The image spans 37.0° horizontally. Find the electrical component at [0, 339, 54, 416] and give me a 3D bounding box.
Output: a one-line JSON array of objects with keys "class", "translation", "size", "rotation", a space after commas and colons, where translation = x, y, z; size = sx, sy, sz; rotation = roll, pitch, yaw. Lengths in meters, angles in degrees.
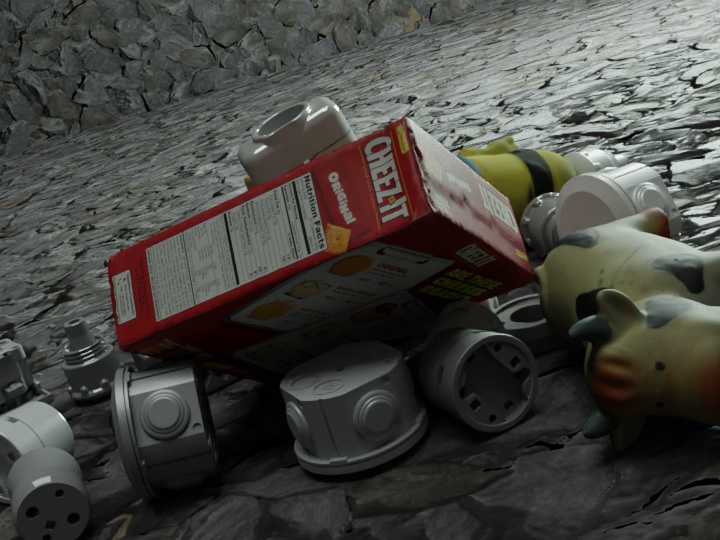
[{"class": "electrical component", "translation": [-0.277, 0.090, 0.839], "size": [0.042, 0.063, 0.081], "rotation": [-29, 21, -30]}]

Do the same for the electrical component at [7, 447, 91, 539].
[{"class": "electrical component", "translation": [-0.185, 0.135, 0.639], "size": [0.045, 0.045, 0.055], "rotation": [-22, 18, -16]}]

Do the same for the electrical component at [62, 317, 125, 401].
[{"class": "electrical component", "translation": [-0.214, 0.068, 0.846], "size": [0.048, 0.062, 0.048], "rotation": [-16, 17, 5]}]

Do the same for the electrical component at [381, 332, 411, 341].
[{"class": "electrical component", "translation": [0.026, 0.016, 0.792], "size": [0.080, 0.051, 0.080], "rotation": [-16, 17, 5]}]

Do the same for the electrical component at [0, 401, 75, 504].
[{"class": "electrical component", "translation": [-0.224, 0.119, 0.713], "size": [0.055, 0.055, 0.047], "rotation": [-7, 16, 31]}]

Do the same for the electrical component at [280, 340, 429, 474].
[{"class": "electrical component", "translation": [-0.004, 0.079, 0.625], "size": [0.080, 0.051, 0.080], "rotation": [-16, 17, 5]}]

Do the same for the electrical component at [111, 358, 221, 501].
[{"class": "electrical component", "translation": [-0.116, 0.094, 0.645], "size": [0.051, 0.080, 0.080], "rotation": [-13, 17, -4]}]

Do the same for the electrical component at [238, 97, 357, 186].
[{"class": "electrical component", "translation": [-0.054, -0.105, 0.925], "size": [0.095, 0.059, 0.053], "rotation": [-33, 23, -3]}]

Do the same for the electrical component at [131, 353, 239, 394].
[{"class": "electrical component", "translation": [-0.128, 0.061, 0.809], "size": [0.083, 0.047, 0.076], "rotation": [-25, 19, -24]}]

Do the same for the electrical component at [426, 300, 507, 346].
[{"class": "electrical component", "translation": [0.060, 0.052, 0.663], "size": [0.048, 0.048, 0.062], "rotation": [-5, 28, 36]}]

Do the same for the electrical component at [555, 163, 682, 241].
[{"class": "electrical component", "translation": [0.179, -0.033, 0.751], "size": [0.051, 0.080, 0.080], "rotation": [-21, 17, -28]}]

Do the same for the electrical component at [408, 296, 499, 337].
[{"class": "electrical component", "translation": [0.060, 0.029, 0.739], "size": [0.078, 0.040, 0.040], "rotation": [-13, 18, 12]}]

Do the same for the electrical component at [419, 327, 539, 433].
[{"class": "electrical component", "translation": [0.066, 0.060, 0.613], "size": [0.055, 0.055, 0.047], "rotation": [-24, 14, -20]}]

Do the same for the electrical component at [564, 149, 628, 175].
[{"class": "electrical component", "translation": [0.209, -0.086, 0.946], "size": [0.062, 0.048, 0.048], "rotation": [-20, 16, -32]}]

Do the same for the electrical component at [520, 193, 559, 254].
[{"class": "electrical component", "translation": [0.156, -0.030, 0.824], "size": [0.048, 0.048, 0.062], "rotation": [-21, 25, -12]}]
